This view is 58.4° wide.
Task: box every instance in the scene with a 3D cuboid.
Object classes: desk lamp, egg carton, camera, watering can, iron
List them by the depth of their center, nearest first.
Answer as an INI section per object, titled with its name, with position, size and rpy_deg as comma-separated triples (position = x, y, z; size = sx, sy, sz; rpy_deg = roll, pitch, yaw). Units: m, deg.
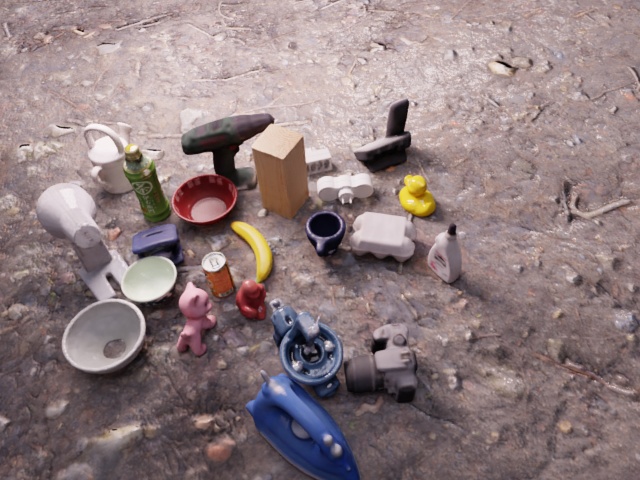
[iron]
position = -0.020, 0.336, 1.022
size = 0.257, 0.141, 0.119
rpy_deg = 36, 63, 26
[camera]
position = 0.114, 0.238, 1.114
size = 0.137, 0.101, 0.143
rpy_deg = -6, 53, -2
[desk lamp]
position = -0.509, 0.001, 1.256
size = 0.118, 0.214, 0.202
rpy_deg = -35, 59, -21
[egg carton]
position = 0.146, -0.007, 1.318
size = 0.150, 0.069, 0.107
rpy_deg = 7, 54, 9
[watering can]
position = -0.526, -0.221, 1.439
size = 0.101, 0.194, 0.172
rpy_deg = -6, 53, -1

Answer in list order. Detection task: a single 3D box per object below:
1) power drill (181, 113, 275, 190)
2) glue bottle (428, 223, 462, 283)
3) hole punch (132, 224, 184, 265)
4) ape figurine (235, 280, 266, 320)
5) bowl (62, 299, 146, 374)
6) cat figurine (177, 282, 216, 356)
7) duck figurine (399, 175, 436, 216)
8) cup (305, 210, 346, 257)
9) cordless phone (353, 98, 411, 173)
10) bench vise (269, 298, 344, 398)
[power drill]
position = -0.215, -0.218, 1.411
size = 0.229, 0.209, 0.075
rpy_deg = -8, 53, -3
[glue bottle]
position = 0.273, 0.020, 1.226
size = 0.037, 0.173, 0.078
rpy_deg = -36, 59, -22
[hole punch]
position = -0.380, 0.006, 1.323
size = 0.109, 0.091, 0.101
rpy_deg = -18, 54, -10
[ape figurine]
position = -0.146, 0.120, 1.224
size = 0.076, 0.092, 0.078
rpy_deg = 26, 58, 21
[bowl]
position = -0.434, 0.210, 1.182
size = 0.167, 0.075, 0.167
rpy_deg = -1, 53, 2
[cat figurine]
position = -0.263, 0.157, 1.185
size = 0.067, 0.118, 0.128
rpy_deg = 6, 53, 8
[duck figurine]
position = 0.238, -0.114, 1.385
size = 0.078, 0.086, 0.104
rpy_deg = -30, 57, -18
[cup]
position = 0.012, 0.005, 1.301
size = 0.091, 0.095, 0.118
rpy_deg = 6, 53, 8
[cordless phone]
position = 0.161, -0.273, 1.447
size = 0.148, 0.185, 0.094
rpy_deg = -26, 55, -15
[bench vise]
position = -0.045, 0.186, 1.087
size = 0.206, 0.220, 0.122
rpy_deg = 31, 60, 24
